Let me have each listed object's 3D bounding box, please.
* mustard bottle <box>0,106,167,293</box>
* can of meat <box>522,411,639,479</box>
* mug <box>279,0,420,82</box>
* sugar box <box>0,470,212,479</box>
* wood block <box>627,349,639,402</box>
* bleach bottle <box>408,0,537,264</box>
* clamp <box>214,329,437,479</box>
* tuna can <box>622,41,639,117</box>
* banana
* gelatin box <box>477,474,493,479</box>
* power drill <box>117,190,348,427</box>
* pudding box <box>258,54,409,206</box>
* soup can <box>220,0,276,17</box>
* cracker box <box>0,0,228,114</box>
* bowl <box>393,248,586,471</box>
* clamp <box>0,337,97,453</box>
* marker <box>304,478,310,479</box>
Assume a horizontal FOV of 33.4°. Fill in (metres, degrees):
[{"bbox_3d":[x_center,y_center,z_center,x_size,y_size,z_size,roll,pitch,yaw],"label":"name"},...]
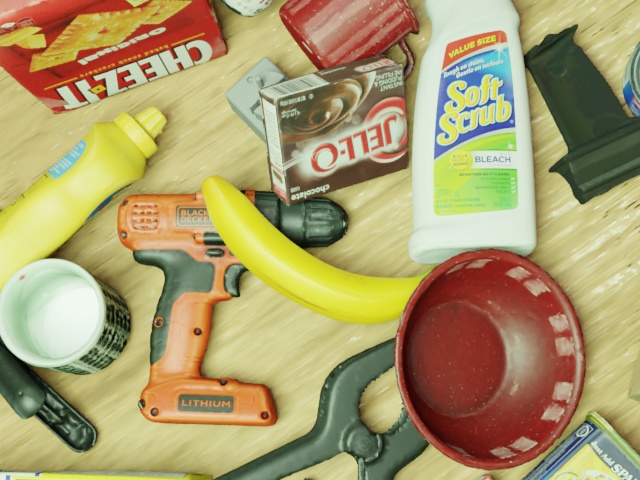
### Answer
[{"bbox_3d":[-0.197,-0.037,0.847,0.191,0.096,0.058,-44,104,-8],"label":"mustard bottle"},{"bbox_3d":[0.207,0.193,0.791,0.084,0.057,0.102,-43,78,-2],"label":"can of meat"},{"bbox_3d":[0.028,-0.170,0.866,0.081,0.093,0.117,-39,107,1],"label":"mug"},{"bbox_3d":[-0.175,0.196,0.801,0.176,0.093,0.048,-2,78,5],"label":"sugar box"},{"bbox_3d":[0.307,0.031,0.797,0.090,0.091,0.206,17,81,7],"label":"wood block"},{"bbox_3d":[0.115,-0.110,0.855,0.102,0.068,0.251,-3,76,2],"label":"bleach bottle"},{"bbox_3d":[0.035,0.165,0.812,0.164,0.036,0.210,40,76,-5],"label":"clamp"},{"bbox_3d":[0.289,-0.129,0.859,0.086,0.034,0.086,-1,79,4],"label":"tuna can"},{"bbox_3d":[-0.008,0.017,0.808,0.197,0.037,0.069,23,60,-3],"label":"banana"},{"bbox_3d":[0.125,0.233,0.802,0.073,0.030,0.089,-37,78,-3],"label":"gelatin box"},{"bbox_3d":[-0.070,0.052,0.841,0.184,0.057,0.187,0,77,1],"label":"power drill"},{"bbox_3d":[0.013,-0.087,0.830,0.113,0.039,0.090,-17,120,-18],"label":"pudding box"},{"bbox_3d":[-0.037,-0.233,0.852,0.102,0.068,0.068,-31,76,33],"label":"soup can"},{"bbox_3d":[-0.168,-0.176,0.812,0.164,0.213,0.072,-19,80,1],"label":"cracker box"},{"bbox_3d":[0.117,0.089,0.801,0.161,0.055,0.162,3,83,-22],"label":"bowl"},{"bbox_3d":[-0.243,0.103,0.833,0.039,0.120,0.172,-42,57,-16],"label":"clamp"},{"bbox_3d":[-0.027,0.242,0.817,0.020,0.020,0.121,18,80,8],"label":"marker"}]
